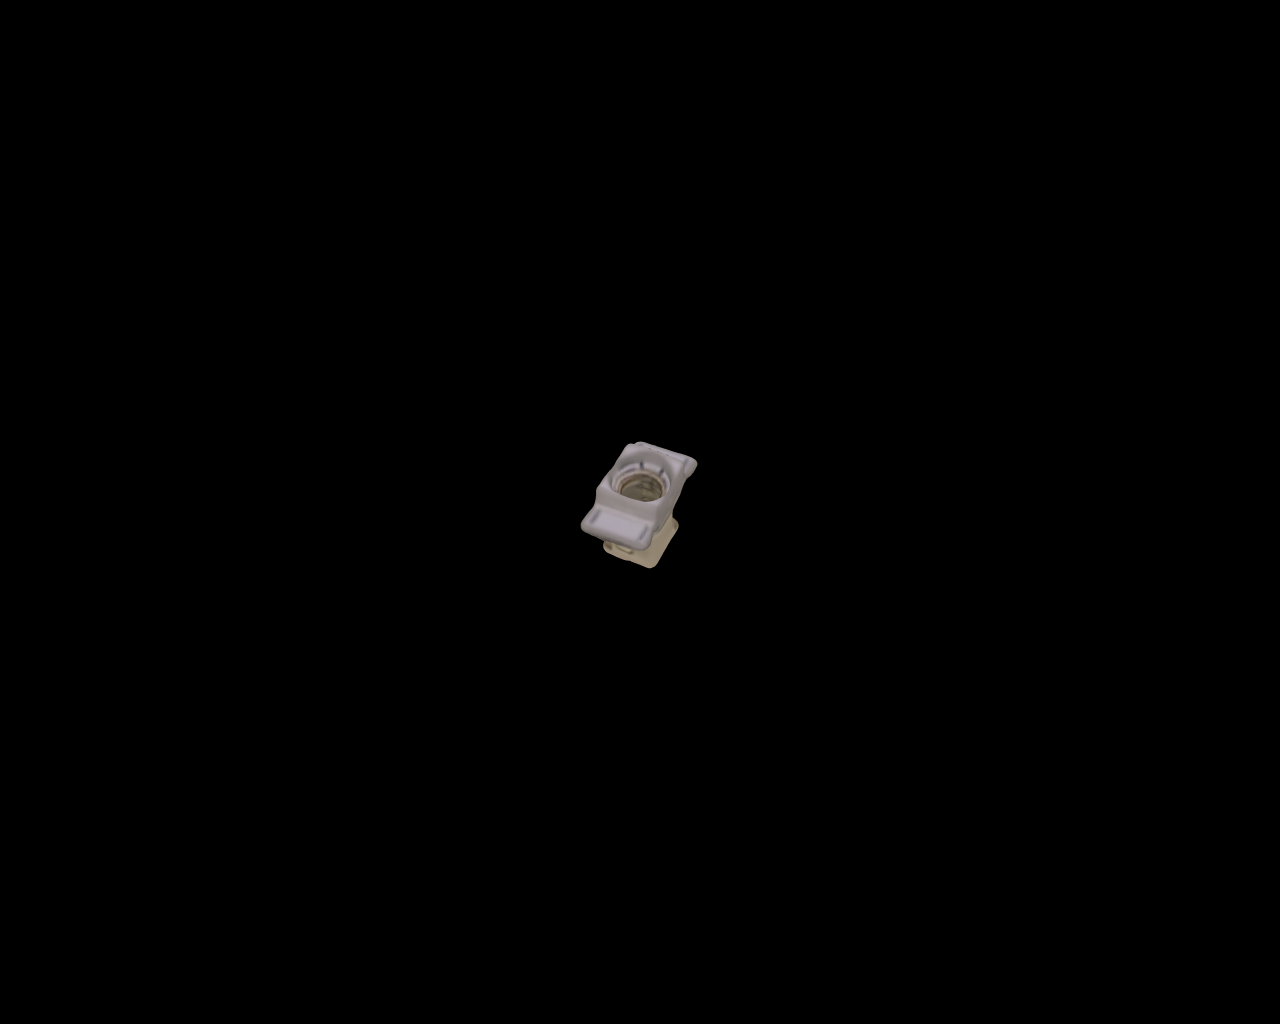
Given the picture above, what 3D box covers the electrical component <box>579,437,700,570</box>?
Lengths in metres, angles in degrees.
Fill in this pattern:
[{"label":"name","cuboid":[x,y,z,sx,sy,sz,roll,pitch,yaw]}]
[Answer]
[{"label":"electrical component","cuboid":[0.001,-0.003,0.650,0.042,0.063,0.081,20,50,17]}]
